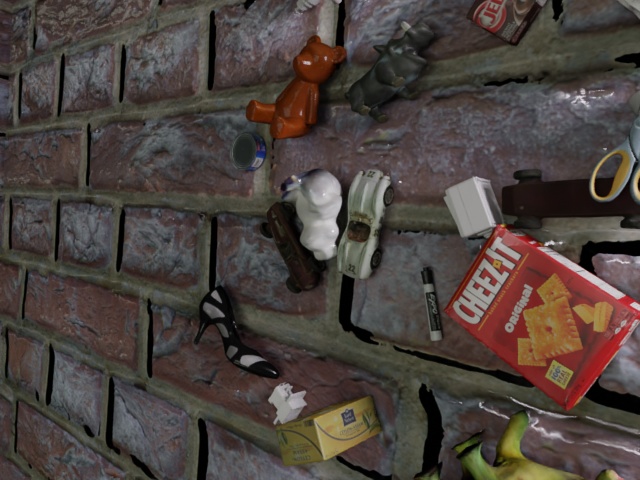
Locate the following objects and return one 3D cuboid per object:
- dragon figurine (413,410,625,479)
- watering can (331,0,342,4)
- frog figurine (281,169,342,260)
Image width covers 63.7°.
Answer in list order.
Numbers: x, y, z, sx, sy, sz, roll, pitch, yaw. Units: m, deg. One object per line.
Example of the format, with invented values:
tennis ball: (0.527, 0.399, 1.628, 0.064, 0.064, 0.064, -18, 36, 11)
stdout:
dragon figurine: (0.264, 0.407, 0.740, 0.403, 0.123, 0.245, -46, 70, 29)
watering can: (0.111, -0.598, 0.897, 0.224, 0.104, 0.348, 5, 90, 38)
frog figurine: (0.003, -0.048, 0.964, 0.160, 0.124, 0.135, 56, 150, 7)
